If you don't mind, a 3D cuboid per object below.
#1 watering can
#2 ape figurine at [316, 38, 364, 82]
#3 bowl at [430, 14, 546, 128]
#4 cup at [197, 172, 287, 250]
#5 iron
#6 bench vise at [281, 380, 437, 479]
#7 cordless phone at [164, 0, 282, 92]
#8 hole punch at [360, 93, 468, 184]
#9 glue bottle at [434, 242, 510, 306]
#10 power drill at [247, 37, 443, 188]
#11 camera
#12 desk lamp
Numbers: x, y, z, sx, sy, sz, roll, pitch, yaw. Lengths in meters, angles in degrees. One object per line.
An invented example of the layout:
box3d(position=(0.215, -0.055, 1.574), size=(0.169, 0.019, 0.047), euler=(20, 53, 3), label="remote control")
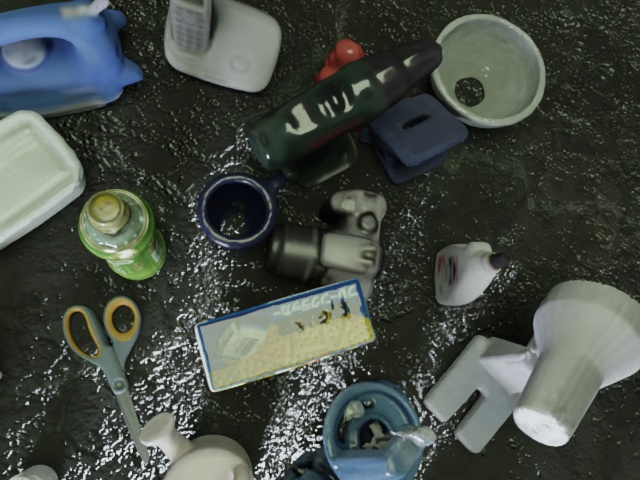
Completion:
box3d(position=(-0.120, 0.258, 0.582), size=(0.173, 0.194, 0.101), euler=(32, 75, -2), label="watering can")
box3d(position=(0.033, -0.236, 0.766), size=(0.078, 0.092, 0.076), euler=(-31, 85, -15), label="ape figurine")
box3d(position=(0.224, -0.226, 0.808), size=(0.167, 0.074, 0.167), euler=(2, 78, -10), label="bowl")
box3d(position=(-0.092, -0.035, 0.699), size=(0.118, 0.095, 0.091), euler=(-39, 87, -15), label="cup")
box3d(position=(-0.350, -0.218, 0.666), size=(0.258, 0.141, 0.118), euler=(-18, 82, -13), label="iron")
box3d(position=(0.047, 0.245, 0.602), size=(0.121, 0.219, 0.207), euler=(28, 75, -3), label="bench vise")
box3d(position=(-0.117, -0.268, 0.697), size=(0.147, 0.185, 0.094), euler=(13, 76, -7), label="cordless phone")
box3d(position=(0.124, -0.143, 0.764), size=(0.109, 0.091, 0.101), euler=(-29, 85, -15), label="hole punch")
box3d(position=(0.186, 0.035, 0.696), size=(0.037, 0.173, 0.078), euler=(1, 78, -10), label="glue bottle")
box3d(position=(0.020, -0.141, 0.684), size=(0.230, 0.208, 0.075), euler=(-30, 85, -15), label="power drill")
box3d(position=(0.006, 0.003, 0.707), size=(0.137, 0.100, 0.143), euler=(10, 77, -8), label="camera")
box3d(position=(0.251, 0.155, 0.662), size=(0.118, 0.213, 0.203), euler=(44, 75, 1), label="desk lamp")
